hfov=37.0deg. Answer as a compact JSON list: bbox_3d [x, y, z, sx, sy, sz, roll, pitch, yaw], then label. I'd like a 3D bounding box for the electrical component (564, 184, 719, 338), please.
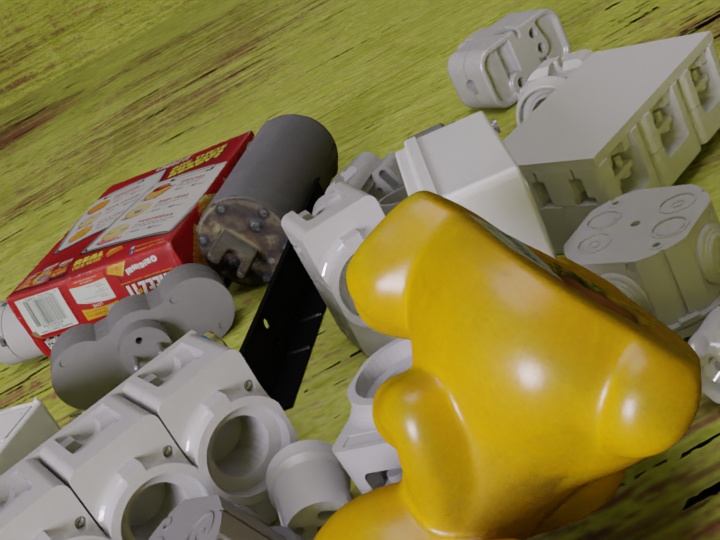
[{"bbox_3d":[0.144,-0.002,0.530,0.080,0.051,0.080,-24,23,11],"label":"electrical component"}]

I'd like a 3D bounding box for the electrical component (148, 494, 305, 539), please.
[{"bbox_3d":[-0.061,0.136,0.448,0.080,0.051,0.080,-43,23,23],"label":"electrical component"}]

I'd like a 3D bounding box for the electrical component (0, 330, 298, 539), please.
[{"bbox_3d":[-0.106,0.112,0.524,0.150,0.089,0.062,-39,25,-23],"label":"electrical component"}]

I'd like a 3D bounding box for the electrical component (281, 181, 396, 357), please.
[{"bbox_3d":[0.000,0.000,0.640,0.050,0.089,0.056,-32,23,-9],"label":"electrical component"}]

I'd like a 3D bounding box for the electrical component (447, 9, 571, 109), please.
[{"bbox_3d":[0.126,-0.182,0.928,0.095,0.053,0.059,-38,24,-22],"label":"electrical component"}]

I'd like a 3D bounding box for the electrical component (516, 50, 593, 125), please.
[{"bbox_3d":[0.146,-0.119,0.768,0.078,0.058,0.057,-10,26,37],"label":"electrical component"}]

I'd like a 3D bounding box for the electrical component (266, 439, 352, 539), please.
[{"bbox_3d":[-0.022,0.108,0.503,0.040,0.040,0.046,-28,27,1],"label":"electrical component"}]

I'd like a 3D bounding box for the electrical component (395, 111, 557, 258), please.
[{"bbox_3d":[0.068,-0.015,0.572,0.056,0.108,0.108,-23,23,6],"label":"electrical component"}]

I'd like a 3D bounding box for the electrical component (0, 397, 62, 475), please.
[{"bbox_3d":[-0.218,0.127,0.659,0.062,0.061,0.096,-16,26,27],"label":"electrical component"}]

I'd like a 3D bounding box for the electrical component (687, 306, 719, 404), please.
[{"bbox_3d":[0.165,0.028,0.464,0.035,0.035,0.061,-4,30,45],"label":"electrical component"}]

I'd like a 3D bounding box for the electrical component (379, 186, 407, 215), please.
[{"bbox_3d":[0.062,-0.036,0.711,0.099,0.064,0.099,-21,10,4],"label":"electrical component"}]

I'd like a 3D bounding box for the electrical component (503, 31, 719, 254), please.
[{"bbox_3d":[0.155,-0.078,0.665,0.089,0.061,0.150,0,35,48],"label":"electrical component"}]

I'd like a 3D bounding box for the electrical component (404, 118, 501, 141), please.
[{"bbox_3d":[0.070,-0.095,0.825,0.078,0.040,0.040,-24,23,10],"label":"electrical component"}]

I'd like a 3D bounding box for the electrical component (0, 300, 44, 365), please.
[{"bbox_3d":[-0.280,0.049,0.907,0.047,0.055,0.055,-14,26,23],"label":"electrical component"}]

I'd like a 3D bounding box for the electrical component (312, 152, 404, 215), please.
[{"bbox_3d":[0.000,-0.042,0.768,0.078,0.058,0.057,-38,14,46],"label":"electrical component"}]

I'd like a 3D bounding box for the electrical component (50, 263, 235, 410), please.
[{"bbox_3d":[-0.151,0.052,0.753,0.138,0.052,0.073,-30,23,-6],"label":"electrical component"}]

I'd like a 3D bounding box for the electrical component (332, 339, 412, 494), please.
[{"bbox_3d":[0.031,0.066,0.504,0.050,0.055,0.089,-18,24,35],"label":"electrical component"}]
